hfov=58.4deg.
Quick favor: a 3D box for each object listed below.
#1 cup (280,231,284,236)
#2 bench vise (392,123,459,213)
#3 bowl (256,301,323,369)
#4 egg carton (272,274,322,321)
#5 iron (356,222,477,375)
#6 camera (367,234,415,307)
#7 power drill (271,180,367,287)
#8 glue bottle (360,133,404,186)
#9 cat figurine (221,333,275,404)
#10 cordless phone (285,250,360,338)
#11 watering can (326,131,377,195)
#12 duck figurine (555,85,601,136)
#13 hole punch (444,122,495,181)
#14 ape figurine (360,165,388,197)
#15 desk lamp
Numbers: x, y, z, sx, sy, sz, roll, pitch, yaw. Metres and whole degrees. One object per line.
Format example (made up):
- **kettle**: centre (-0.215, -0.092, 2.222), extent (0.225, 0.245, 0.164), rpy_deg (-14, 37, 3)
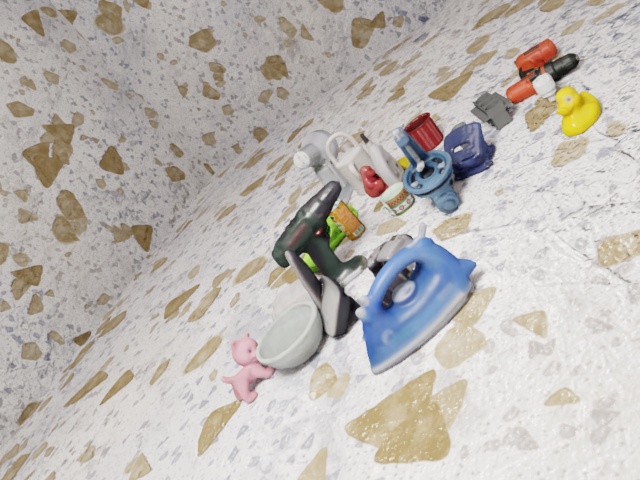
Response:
- **cup**: centre (-0.046, -0.014, 1.641), extent (0.117, 0.095, 0.091), rpy_deg (-36, 21, 16)
- **bench vise**: centre (0.216, -0.172, 1.293), extent (0.121, 0.220, 0.207), rpy_deg (-42, 20, 0)
- **bowl**: centre (-0.051, 0.213, 1.210), extent (0.167, 0.075, 0.167), rpy_deg (-36, 21, 16)
- **egg carton**: centre (-0.049, 0.147, 1.351), extent (0.150, 0.069, 0.107), rpy_deg (-37, 20, 13)
- **iron**: centre (0.142, 0.097, 0.993), extent (0.258, 0.142, 0.118), rpy_deg (-46, 20, -10)
- **camera**: centre (0.141, 0.063, 1.126), extent (0.137, 0.101, 0.142), rpy_deg (-52, 22, -26)
- **power drill**: centre (0.012, 0.005, 1.325), extent (0.229, 0.209, 0.075), rpy_deg (-41, 20, 3)
- **glue bottle**: centre (0.165, -0.225, 1.567), extent (0.037, 0.173, 0.078), rpy_deg (-26, 26, 38)
- **cat figurine**: centre (-0.165, 0.269, 1.245), extent (0.067, 0.118, 0.128), rpy_deg (-13, 35, 53)
- **cordless phone**: centre (-0.007, 0.104, 1.190), extent (0.094, 0.185, 0.147), rpy_deg (-44, 20, -6)
- **watering can**: centre (0.092, -0.236, 1.694), extent (0.101, 0.194, 0.172), rpy_deg (-44, 20, -4)
- **duck figurine**: centre (0.510, -0.272, 1.153), extent (0.105, 0.086, 0.077), rpy_deg (-51, 22, -23)
- **hole punch**: centre (0.339, -0.206, 1.326), extent (0.108, 0.091, 0.101), rpy_deg (-22, 28, 43)
- **ape figurine**: centre (0.147, -0.171, 1.609), extent (0.076, 0.092, 0.078), rpy_deg (-29, 24, 31)
- **desk lamp**: centre (0.010, -0.222, 1.787), extent (0.117, 0.214, 0.203), rpy_deg (-29, 24, 31)
